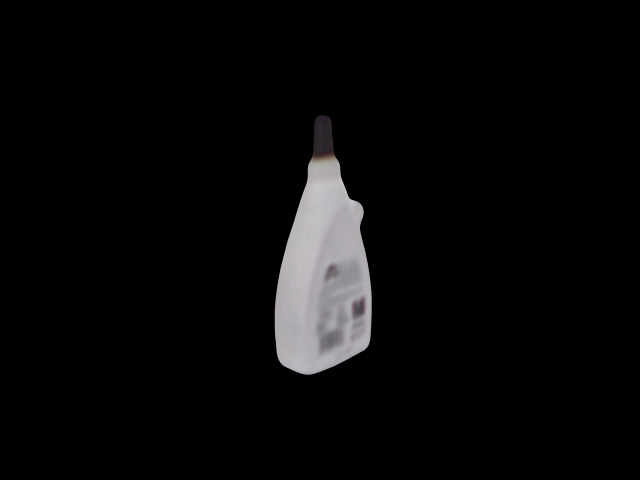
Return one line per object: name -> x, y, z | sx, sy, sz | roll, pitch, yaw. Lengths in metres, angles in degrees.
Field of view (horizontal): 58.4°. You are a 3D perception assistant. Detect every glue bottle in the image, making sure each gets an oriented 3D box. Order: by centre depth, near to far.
glue bottle -> 0.004, 0.001, 0.400 | 0.037, 0.173, 0.078 | 11, 17, 42
